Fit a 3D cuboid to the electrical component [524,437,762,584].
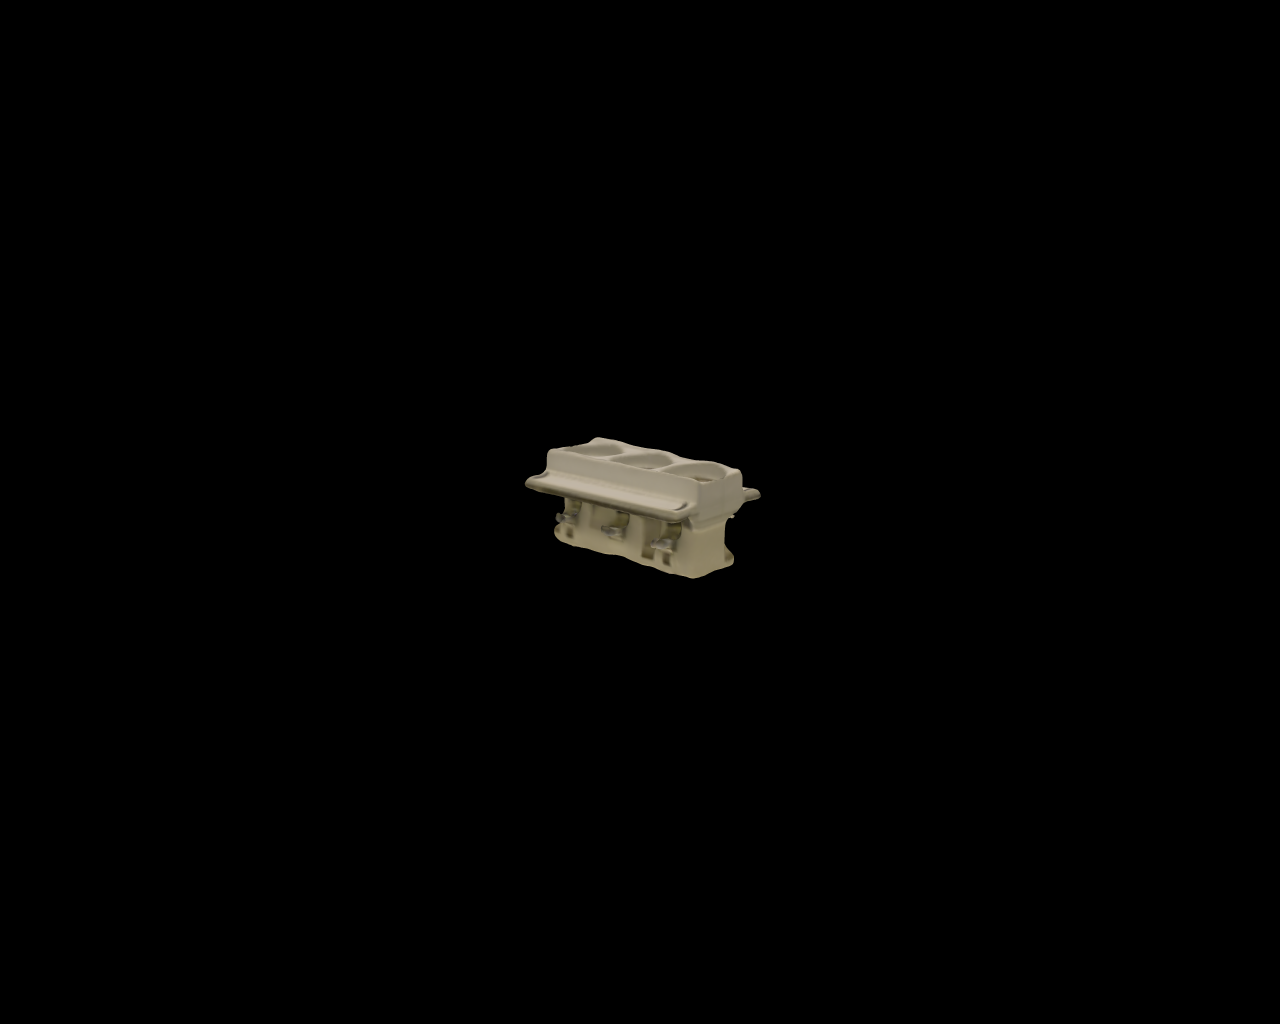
[{"bbox_3d":[0.001,-0.003,0.650,0.121,0.063,0.079,15,22,40],"label":"electrical component"}]
